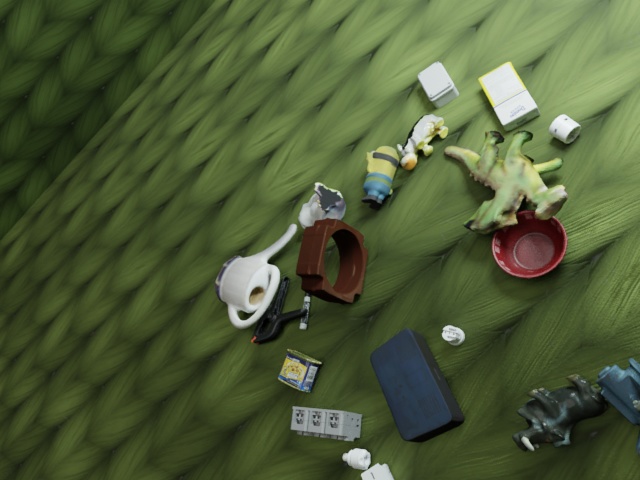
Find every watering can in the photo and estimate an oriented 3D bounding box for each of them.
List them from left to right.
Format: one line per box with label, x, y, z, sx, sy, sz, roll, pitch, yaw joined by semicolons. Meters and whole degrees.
watering can;-0.200;0.099;1.583;0.225;0.102;0.352;11;71;41

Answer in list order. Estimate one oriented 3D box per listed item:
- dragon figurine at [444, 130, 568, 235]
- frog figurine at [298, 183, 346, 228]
dragon figurine;0.409;-0.128;1.221;0.411;0.121;0.245;11;66;57
frog figurine;0.005;-0.078;1.542;0.140;0.123;0.156;60;144;30
